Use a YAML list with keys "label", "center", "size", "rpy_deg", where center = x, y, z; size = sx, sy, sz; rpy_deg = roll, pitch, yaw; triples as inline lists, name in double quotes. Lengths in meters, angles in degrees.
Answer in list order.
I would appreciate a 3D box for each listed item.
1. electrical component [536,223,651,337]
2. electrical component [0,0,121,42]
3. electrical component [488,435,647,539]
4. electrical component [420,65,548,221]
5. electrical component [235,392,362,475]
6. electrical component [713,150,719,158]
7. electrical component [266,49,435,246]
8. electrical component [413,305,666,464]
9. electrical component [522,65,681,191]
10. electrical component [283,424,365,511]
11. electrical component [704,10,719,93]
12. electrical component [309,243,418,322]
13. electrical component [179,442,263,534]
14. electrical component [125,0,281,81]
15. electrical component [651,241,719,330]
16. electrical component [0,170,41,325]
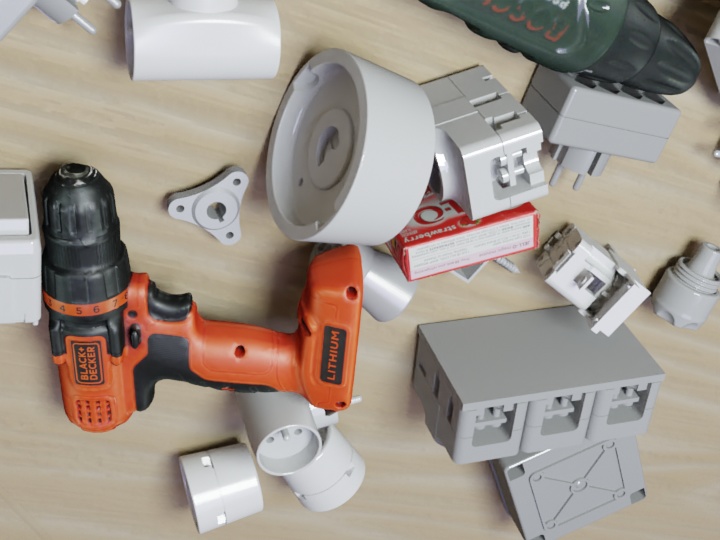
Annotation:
- label: "electrical component"
  center: [0.157, 0.004, 0.737]
  size: [0.064, 0.081, 0.042]
  rpy_deg: [38, 106, -12]
- label: "electrical component"
  center: [-0.154, -0.148, 0.531]
  size: [0.083, 0.047, 0.076]
  rpy_deg: [-43, 127, 11]
- label: "electrical component"
  center: [0.161, 0.151, 0.847]
  size: [0.109, 0.056, 0.108]
  rpy_deg: [-23, 128, -3]
- label: "electrical component"
  center: [0.065, -0.075, 0.634]
  size: [0.056, 0.089, 0.050]
  rpy_deg: [-19, 127, -7]
- label: "electrical component"
  center: [-0.039, 0.090, 0.719]
  size: [0.079, 0.077, 0.043]
  rpy_deg: [-15, 127, -11]
- label: "electrical component"
  center: [0.275, -0.084, 0.732]
  size: [0.076, 0.047, 0.083]
  rpy_deg: [4, 122, -22]
- label: "electrical component"
  center: [-0.001, -0.065, 0.609]
  size: [0.060, 0.108, 0.108]
  rpy_deg: [10, 119, -33]
- label: "electrical component"
  center: [0.123, 0.080, 0.763]
  size: [0.150, 0.089, 0.061]
  rpy_deg: [-6, 125, -16]
- label: "electrical component"
  center: [0.145, -0.084, 0.684]
  size: [0.083, 0.047, 0.075]
  rpy_deg: [7, 121, -24]
- label: "electrical component"
  center: [-0.031, 0.136, 0.769]
  size: [0.055, 0.055, 0.047]
  rpy_deg: [-31, 124, 2]
- label: "electrical component"
  center: [0.262, -0.131, 0.650]
  size: [0.057, 0.078, 0.113]
  rpy_deg: [-62, 150, -4]
- label: "electrical component"
  center: [0.000, 0.000, 0.694]
  size: [0.065, 0.044, 0.044]
  rpy_deg: [33, 108, -29]
- label: "electrical component"
  center: [-0.097, 0.151, 0.755]
  size: [0.047, 0.055, 0.055]
  rpy_deg: [-14, 127, -15]
- label: "electrical component"
  center: [-0.083, -0.139, 0.565]
  size: [0.077, 0.044, 0.079]
  rpy_deg: [-4, 124, -17]
- label: "electrical component"
  center: [0.244, 0.009, 0.788]
  size: [0.043, 0.043, 0.062]
  rpy_deg: [10, 118, -26]
- label: "electrical component"
  center: [-0.204, -0.013, 0.575]
  size: [0.062, 0.096, 0.061]
  rpy_deg: [-2, 124, -19]
